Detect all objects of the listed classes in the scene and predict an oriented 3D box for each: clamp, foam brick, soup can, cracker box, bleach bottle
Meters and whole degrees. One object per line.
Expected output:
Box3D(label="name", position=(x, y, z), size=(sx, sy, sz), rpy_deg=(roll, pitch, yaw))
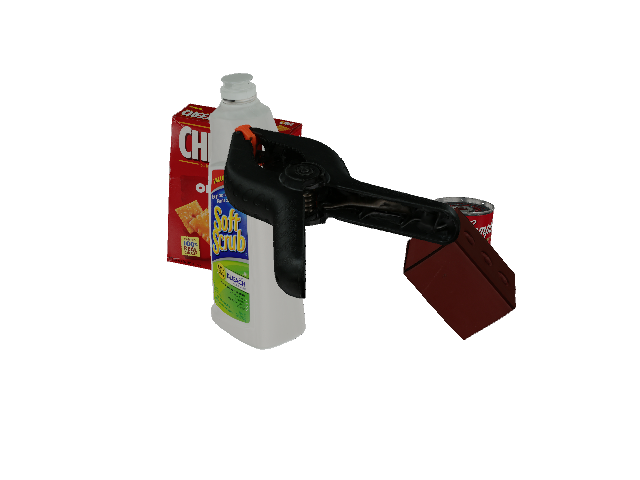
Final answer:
Box3D(label="clamp", position=(-0.014, -0.022, 0.647), size=(0.120, 0.039, 0.172), rpy_deg=(-20, 35, -37))
Box3D(label="foam brick", position=(0.108, 0.026, 0.822), size=(0.051, 0.078, 0.053), rpy_deg=(-35, 18, 24))
Box3D(label="soup can", position=(0.151, 0.010, 1.166), size=(0.068, 0.102, 0.068), rpy_deg=(2, 16, -1))
Box3D(label="cracker box", position=(-0.119, -0.062, 1.438), size=(0.164, 0.214, 0.072), rpy_deg=(11, 25, 13))
Box3D(label="bleach bottle", position=(-0.068, -0.030, 0.979), size=(0.068, 0.251, 0.103), rpy_deg=(-21, 30, -31))
